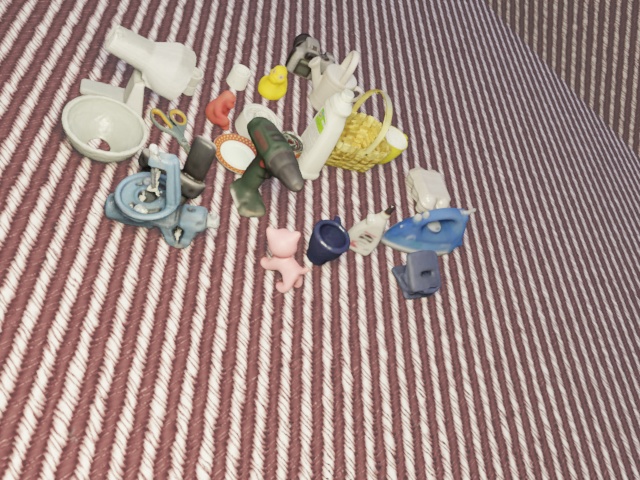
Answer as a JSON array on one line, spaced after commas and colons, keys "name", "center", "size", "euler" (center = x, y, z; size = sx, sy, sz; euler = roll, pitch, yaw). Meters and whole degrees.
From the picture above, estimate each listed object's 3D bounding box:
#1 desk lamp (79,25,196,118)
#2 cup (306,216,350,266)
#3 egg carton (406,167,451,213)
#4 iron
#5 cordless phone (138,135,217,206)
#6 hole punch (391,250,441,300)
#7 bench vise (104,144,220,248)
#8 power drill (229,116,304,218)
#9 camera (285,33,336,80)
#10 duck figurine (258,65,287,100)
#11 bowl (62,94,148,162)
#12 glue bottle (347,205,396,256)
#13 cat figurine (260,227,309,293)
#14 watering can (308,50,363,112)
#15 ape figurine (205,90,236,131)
[{"name": "desk lamp", "center": [-0.394, -0.351, 1.233], "size": [0.204, 0.213, 0.118], "euler": [9, 51, -29]}, {"name": "cup", "center": [0.012, 0.005, 1.309], "size": [0.092, 0.094, 0.118], "euler": [29, 45, -11]}, {"name": "egg carton", "center": [0.311, -0.141, 1.649], "size": [0.107, 0.069, 0.150], "euler": [6, 53, -31]}, {"name": "iron", "center": [0.289, -0.039, 1.500], "size": [0.259, 0.141, 0.118], "euler": [-3, 58, -36]}, {"name": "cordless phone", "center": [-0.289, -0.168, 1.177], "size": [0.148, 0.184, 0.094], "euler": [30, 44, -10]}, {"name": "hole punch", "center": [0.249, 0.085, 1.410], "size": [0.109, 0.091, 0.101], "euler": [-5, 59, -37]}, {"name": "bench vise", "center": [-0.286, -0.091, 1.093], "size": [0.208, 0.219, 0.121], "euler": [5, 53, -31]}, {"name": "power drill", "center": [-0.120, -0.146, 1.258], "size": [0.076, 0.208, 0.229], "euler": [-3, 58, -36]}, {"name": "camera", "center": [-0.026, -0.566, 1.739], "size": [0.143, 0.100, 0.136], "euler": [14, 49, -25]}, {"name": "duck figurine", "center": [-0.119, -0.447, 1.590], "size": [0.077, 0.086, 0.105], "euler": [40, 43, 0]}, {"name": "bowl", "center": [-0.449, -0.218, 1.188], "size": [0.168, 0.074, 0.167], "euler": [19, 48, -21]}, {"name": "glue bottle", "center": [0.127, -0.030, 1.359], "size": [0.078, 0.173, 0.037], "euler": [23, 46, -17]}, {"name": "cat figurine", "center": [-0.070, 0.031, 1.215], "size": [0.067, 0.117, 0.127], "euler": [-26, 73, -44]}, {"name": "watering can", "center": [0.048, -0.459, 1.635], "size": [0.173, 0.193, 0.101], "euler": [6, 53, -31]}, {"name": "ape figurine", "center": [-0.236, -0.328, 1.410], "size": [0.076, 0.092, 0.078], "euler": [33, 44, -7]}]
